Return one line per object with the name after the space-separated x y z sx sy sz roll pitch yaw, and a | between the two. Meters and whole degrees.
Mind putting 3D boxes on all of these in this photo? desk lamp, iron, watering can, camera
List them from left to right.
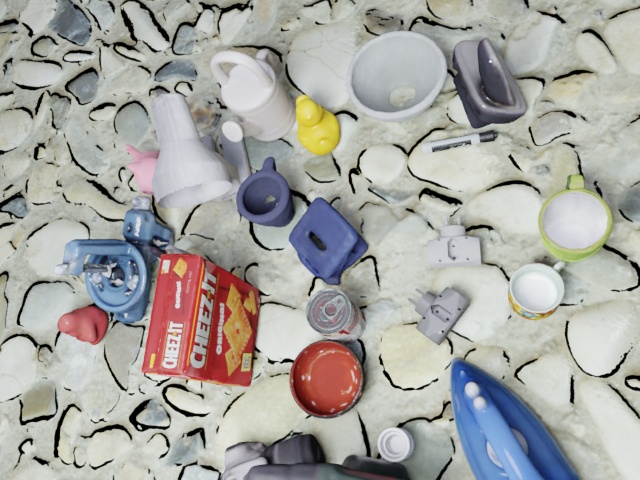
-0.202 -0.134 0.952 0.118 0.214 0.203 -19 68 10 | desk lamp
-0.117 -0.249 0.975 0.100 0.194 0.173 -12 69 13 | watering can
-0.060 0.344 0.810 0.136 0.101 0.143 -25 67 8 | camera
0.233 0.258 0.727 0.118 0.142 0.258 -32 66 5 | iron

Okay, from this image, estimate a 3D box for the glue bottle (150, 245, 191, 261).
-0.223 0.039 0.923 0.037 0.173 0.078 -47 65 -2 | glue bottle

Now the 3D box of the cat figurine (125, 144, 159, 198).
-0.309 -0.126 1.035 0.067 0.118 0.127 -41 65 1 | cat figurine

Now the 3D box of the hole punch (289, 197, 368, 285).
0.008 0.003 0.909 0.101 0.091 0.108 -43 65 0 | hole punch

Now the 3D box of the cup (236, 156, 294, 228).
-0.080 -0.071 0.959 0.091 0.095 0.118 1 72 18 | cup

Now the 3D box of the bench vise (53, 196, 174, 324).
-0.345 0.019 0.941 0.121 0.220 0.207 -9 70 14 | bench vise

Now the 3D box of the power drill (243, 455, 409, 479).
0.042 0.321 0.728 0.229 0.209 0.075 2 73 18 | power drill

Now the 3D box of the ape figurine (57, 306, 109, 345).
-0.416 0.147 0.991 0.076 0.092 0.077 -45 65 -1 | ape figurine

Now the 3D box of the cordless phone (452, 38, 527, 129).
0.254 -0.268 0.873 0.094 0.185 0.147 -23 67 9 | cordless phone

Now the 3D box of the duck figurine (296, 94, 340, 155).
-0.012 -0.203 0.987 0.077 0.086 0.104 -26 67 8 | duck figurine

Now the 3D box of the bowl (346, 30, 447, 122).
0.132 -0.263 0.970 0.167 0.075 0.167 -5 71 15 | bowl
